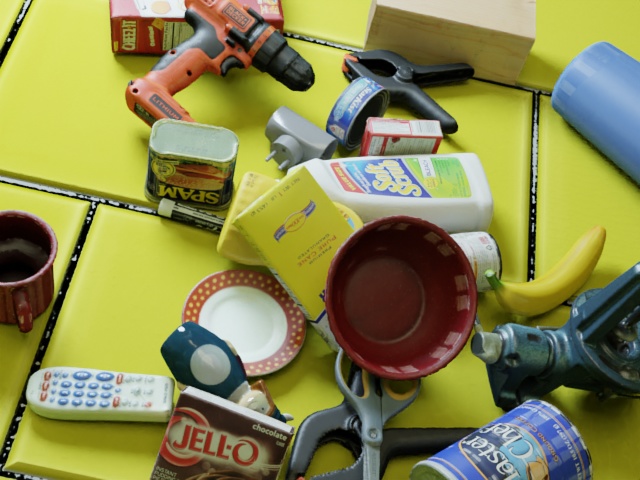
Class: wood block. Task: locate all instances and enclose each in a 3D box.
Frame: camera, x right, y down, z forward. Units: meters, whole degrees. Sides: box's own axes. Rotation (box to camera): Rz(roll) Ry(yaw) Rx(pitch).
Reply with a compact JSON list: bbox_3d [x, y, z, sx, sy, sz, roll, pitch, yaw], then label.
[{"bbox_3d":[0.168,-0.282,1.393,0.206,0.090,0.090,12,52,-3],"label":"wood block"}]

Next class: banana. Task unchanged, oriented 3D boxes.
[{"bbox_3d":[0.258,0.042,1.186,0.197,0.070,0.037,-20,29,-37],"label":"banana"}]

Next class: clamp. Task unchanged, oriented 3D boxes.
[{"bbox_3d":[0.050,0.195,1.045,0.165,0.036,0.209,36,51,17],"label":"clamp"},{"bbox_3d":[0.109,-0.192,1.347,0.171,0.039,0.120,9,47,0],"label":"clamp"}]

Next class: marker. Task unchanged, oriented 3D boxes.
[{"bbox_3d":[-0.119,-0.020,1.182,0.121,0.020,0.020,17,52,2],"label":"marker"}]

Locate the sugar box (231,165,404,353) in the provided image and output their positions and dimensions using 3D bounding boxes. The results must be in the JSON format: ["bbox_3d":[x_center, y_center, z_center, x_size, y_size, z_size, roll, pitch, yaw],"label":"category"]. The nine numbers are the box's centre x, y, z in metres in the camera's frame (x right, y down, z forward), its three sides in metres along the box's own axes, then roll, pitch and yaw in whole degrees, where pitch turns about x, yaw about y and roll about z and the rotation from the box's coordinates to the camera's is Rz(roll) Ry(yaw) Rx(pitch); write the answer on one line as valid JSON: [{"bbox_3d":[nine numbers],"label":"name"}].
[{"bbox_3d":[-0.001,0.020,1.098,0.093,0.048,0.176,-40,95,-10],"label":"sugar box"}]

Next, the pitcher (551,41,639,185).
[{"bbox_3d":[0.415,-0.142,1.317,0.243,0.145,0.149,44,24,24],"label":"pitcher"}]

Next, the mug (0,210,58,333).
[{"bbox_3d":[-0.303,0.040,1.061,0.093,0.082,0.117,-15,58,-21],"label":"mug"}]

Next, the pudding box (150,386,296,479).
[{"bbox_3d":[-0.090,0.197,0.985,0.113,0.039,0.090,20,95,1],"label":"pudding box"}]

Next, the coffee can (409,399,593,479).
[{"bbox_3d":[0.170,0.226,1.004,0.140,0.103,0.103,-24,61,-26],"label":"coffee can"}]

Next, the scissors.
[{"bbox_3d":[0.066,0.182,1.022,0.096,0.016,0.202,0,49,-19],"label":"scissors"}]

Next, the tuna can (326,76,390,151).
[{"bbox_3d":[0.045,-0.151,1.272,0.034,0.086,0.086,36,55,17],"label":"tuna can"}]

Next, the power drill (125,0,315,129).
[{"bbox_3d":[-0.121,-0.190,1.250,0.184,0.057,0.187,38,71,0],"label":"power drill"}]

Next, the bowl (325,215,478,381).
[{"bbox_3d":[0.073,0.058,1.062,0.162,0.055,0.162,2,85,-17],"label":"bowl"}]

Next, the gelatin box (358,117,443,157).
[{"bbox_3d":[0.092,-0.109,1.258,0.089,0.073,0.030,1,52,-10],"label":"gelatin box"}]

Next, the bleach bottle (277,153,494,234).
[{"bbox_3d":[0.063,-0.049,1.215,0.250,0.068,0.102,-2,50,-10],"label":"bleach bottle"}]

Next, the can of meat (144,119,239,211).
[{"bbox_3d":[-0.142,-0.084,1.185,0.102,0.084,0.057,8,53,-6],"label":"can of meat"}]

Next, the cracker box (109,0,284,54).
[{"bbox_3d":[-0.162,-0.313,1.362,0.213,0.072,0.164,-2,54,-12],"label":"cracker box"}]

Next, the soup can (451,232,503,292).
[{"bbox_3d":[0.139,0.029,1.168,0.102,0.069,0.068,-7,55,-17],"label":"soup can"}]

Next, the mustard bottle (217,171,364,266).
[{"bbox_3d":[-0.008,0.001,1.151,0.191,0.058,0.096,20,77,-8],"label":"mustard bottle"}]
